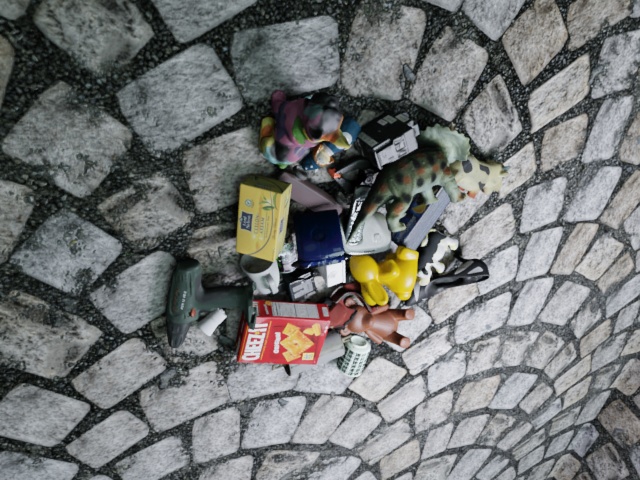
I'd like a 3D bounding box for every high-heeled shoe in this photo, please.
[{"bbox_3d":[0.372,0.139,1.565,0.249,0.145,0.086,-45,131,0],"label":"high-heeled shoe"}]

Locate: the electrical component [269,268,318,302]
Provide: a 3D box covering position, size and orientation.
[{"bbox_3d":[-0.069,0.117,1.356,0.119,0.048,0.074,-21,128,-19],"label":"electrical component"}]

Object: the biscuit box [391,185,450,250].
[{"bbox_3d":[0.269,-0.065,1.425,0.062,0.059,0.202,24,106,-41],"label":"biscuit box"}]

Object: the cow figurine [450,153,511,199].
[{"bbox_3d":[0.417,-0.178,1.426,0.195,0.086,0.127,20,114,-37],"label":"cow figurine"}]

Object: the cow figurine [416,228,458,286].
[{"bbox_3d":[0.306,0.050,1.518,0.098,0.068,0.167,21,105,-33],"label":"cow figurine"}]

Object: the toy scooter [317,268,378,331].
[{"bbox_3d":[0.076,0.176,1.440,0.135,0.075,0.184,42,90,-13],"label":"toy scooter"}]

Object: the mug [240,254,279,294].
[{"bbox_3d":[-0.128,0.084,1.265,0.081,0.110,0.107,-36,145,-16],"label":"mug"}]

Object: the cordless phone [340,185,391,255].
[{"bbox_3d":[0.117,-0.058,1.312,0.146,0.089,0.184,-6,126,-27],"label":"cordless phone"}]

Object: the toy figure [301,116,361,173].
[{"bbox_3d":[0.021,-0.207,1.188,0.154,0.058,0.064,-43,93,3],"label":"toy figure"}]

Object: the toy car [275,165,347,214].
[{"bbox_3d":[-0.026,-0.104,1.229,0.089,0.053,0.202,-39,134,26],"label":"toy car"}]

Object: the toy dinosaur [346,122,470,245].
[{"bbox_3d":[0.209,-0.145,1.244,0.405,0.131,0.192,-27,107,-26],"label":"toy dinosaur"}]

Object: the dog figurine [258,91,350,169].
[{"bbox_3d":[-0.030,-0.205,1.050,0.108,0.219,0.191,9,114,-31],"label":"dog figurine"}]

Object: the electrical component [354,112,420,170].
[{"bbox_3d":[0.153,-0.230,1.210,0.134,0.115,0.058,-31,133,-7],"label":"electrical component"}]

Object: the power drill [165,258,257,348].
[{"bbox_3d":[-0.247,0.155,1.223,0.207,0.086,0.231,7,114,4],"label":"power drill"}]

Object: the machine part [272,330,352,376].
[{"bbox_3d":[-0.021,0.314,1.495,0.243,0.079,0.079,-19,128,-20],"label":"machine part"}]

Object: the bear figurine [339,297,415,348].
[{"bbox_3d":[0.157,0.230,1.517,0.195,0.132,0.120,20,79,-42],"label":"bear figurine"}]

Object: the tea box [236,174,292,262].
[{"bbox_3d":[-0.124,-0.048,1.170,0.098,0.068,0.169,13,120,11],"label":"tea box"}]

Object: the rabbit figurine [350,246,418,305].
[{"bbox_3d":[0.154,0.090,1.398,0.173,0.122,0.162,14,81,-16],"label":"rabbit figurine"}]

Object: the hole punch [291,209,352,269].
[{"bbox_3d":[-0.003,-0.004,1.229,0.142,0.116,0.092,-7,137,-3],"label":"hole punch"}]
